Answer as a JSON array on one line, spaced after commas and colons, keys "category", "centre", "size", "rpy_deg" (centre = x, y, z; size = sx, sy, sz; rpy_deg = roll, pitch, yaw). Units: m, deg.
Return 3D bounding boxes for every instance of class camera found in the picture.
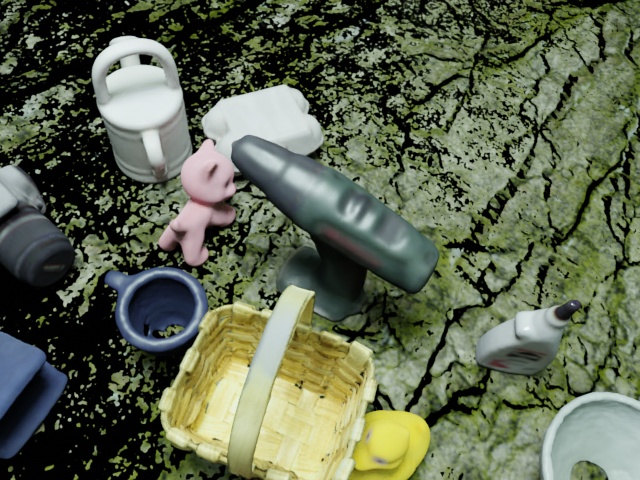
[{"category": "camera", "centre": [-0.356, -0.003, 0.636], "size": [0.136, 0.101, 0.143], "rpy_deg": [38, 63, 14]}]

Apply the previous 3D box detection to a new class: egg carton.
[{"category": "egg carton", "centre": [-0.076, -0.145, 0.768], "size": [0.150, 0.069, 0.107], "rpy_deg": [-20, 65, -17]}]

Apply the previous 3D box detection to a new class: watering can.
[{"category": "watering can", "centre": [-0.219, -0.169, 0.692], "size": [0.101, 0.194, 0.172], "rpy_deg": [-36, 71, -23]}]

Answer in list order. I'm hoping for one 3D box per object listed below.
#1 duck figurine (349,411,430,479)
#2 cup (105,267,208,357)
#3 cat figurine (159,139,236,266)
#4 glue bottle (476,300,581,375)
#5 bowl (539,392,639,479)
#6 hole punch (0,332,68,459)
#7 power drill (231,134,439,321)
[{"category": "duck figurine", "centre": [0.068, 0.207, 0.581], "size": [0.105, 0.086, 0.077], "rpy_deg": [-19, 65, -16]}, {"category": "cup", "centre": [-0.175, 0.082, 0.615], "size": [0.117, 0.095, 0.092], "rpy_deg": [29, 62, 9]}, {"category": "cat figurine", "centre": [-0.142, -0.051, 0.680], "size": [0.067, 0.118, 0.128], "rpy_deg": [24, 61, 7]}, {"category": "glue bottle", "centre": [0.229, 0.100, 0.610], "size": [0.078, 0.173, 0.037], "rpy_deg": [8, 60, -2]}, {"category": "bowl", "centre": [0.297, 0.250, 0.592], "size": [0.167, 0.075, 0.167], "rpy_deg": [3, 61, -5]}, {"category": "hole punch", "centre": [-0.326, 0.148, 0.562], "size": [0.101, 0.091, 0.109], "rpy_deg": [25, 61, 7]}, {"category": "power drill", "centre": [0.006, 0.002, 0.616], "size": [0.229, 0.208, 0.076], "rpy_deg": [26, 61, 8]}]
